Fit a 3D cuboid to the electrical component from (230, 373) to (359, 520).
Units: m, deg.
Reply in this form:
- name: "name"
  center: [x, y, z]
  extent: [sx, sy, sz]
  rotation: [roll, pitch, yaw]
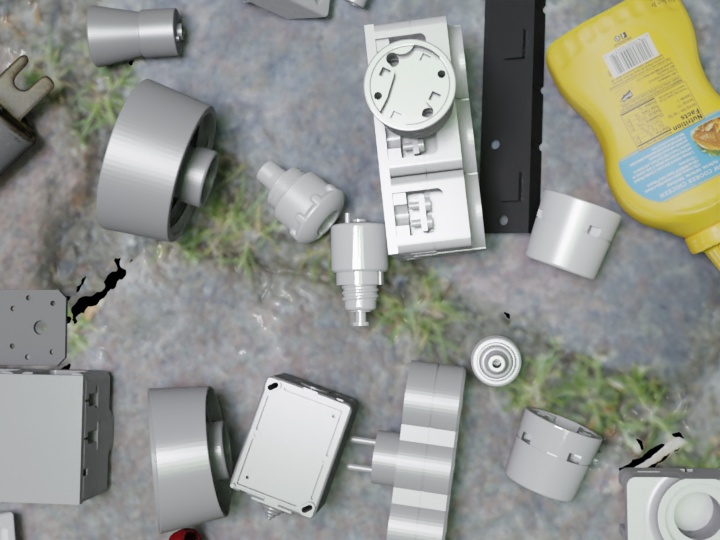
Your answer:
- name: "electrical component"
  center: [-0.045, 0.125, 0.744]
  extent: [0.062, 0.061, 0.096]
  rotation: [19, 90, 7]

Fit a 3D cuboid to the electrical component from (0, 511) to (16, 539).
- name: "electrical component"
  center: [-0.298, 0.202, 0.773]
  extent: [0.077, 0.066, 0.047]
  rotation: [-8, 86, 35]

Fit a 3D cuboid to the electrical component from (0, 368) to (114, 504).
- name: "electrical component"
  center: [-0.260, 0.116, 0.769]
  extent: [0.150, 0.062, 0.089]
  rotation: [1, 87, 7]

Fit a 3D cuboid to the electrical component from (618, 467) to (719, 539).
- name: "electrical component"
  center: [0.221, 0.160, 0.713]
  extent: [0.089, 0.056, 0.050]
  rotation: [-1, 87, 7]

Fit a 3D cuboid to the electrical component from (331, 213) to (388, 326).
- name: "electrical component"
  center: [0.000, 0.000, 0.755]
  extent: [0.040, 0.040, 0.078]
  rotation: [-1, 87, 7]

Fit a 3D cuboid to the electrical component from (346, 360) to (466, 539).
- name: "electrical component"
  center: [0.028, 0.130, 0.739]
  extent: [0.074, 0.052, 0.138]
  rotation: [7, 88, 7]

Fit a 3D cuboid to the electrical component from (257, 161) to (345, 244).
- name: "electrical component"
  center: [-0.045, -0.052, 0.761]
  extent: [0.062, 0.048, 0.048]
  rotation: [40, 92, 14]

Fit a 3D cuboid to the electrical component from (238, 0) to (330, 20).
- name: "electrical component"
  center: [-0.068, -0.210, 0.764]
  extent: [0.077, 0.066, 0.047]
  rotation: [6, 88, 36]

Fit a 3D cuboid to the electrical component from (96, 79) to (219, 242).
- name: "electrical component"
  center: [-0.132, -0.071, 0.743]
  extent: [0.060, 0.108, 0.108]
  rotation: [17, 90, 1]

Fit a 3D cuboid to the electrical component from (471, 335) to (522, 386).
- name: "electrical component"
  center: [0.093, 0.062, 0.730]
  extent: [0.035, 0.061, 0.035]
  rotation: [0, 87, 7]

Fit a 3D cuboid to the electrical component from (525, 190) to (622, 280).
- name: "electrical component"
  center: [0.144, -0.023, 0.732]
  extent: [0.055, 0.055, 0.047]
  rotation: [20, 93, 7]

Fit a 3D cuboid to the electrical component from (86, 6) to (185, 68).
- name: "electrical component"
  center: [-0.161, -0.171, 0.782]
  extent: [0.065, 0.044, 0.044]
  rotation: [-3, 87, 2]

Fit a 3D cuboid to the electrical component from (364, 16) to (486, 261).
- name: "electrical component"
  center: [0.046, -0.085, 0.728]
  extent: [0.062, 0.089, 0.150]
  rotation: [-6, 87, 6]

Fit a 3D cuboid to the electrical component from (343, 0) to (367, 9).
- name: "electrical component"
  center: [0.007, -0.218, 0.763]
  extent: [0.048, 0.048, 0.062]
  rotation: [25, 97, 7]

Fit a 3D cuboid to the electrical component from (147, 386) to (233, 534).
- name: "electrical component"
  center: [-0.122, 0.128, 0.737]
  extent: [0.064, 0.099, 0.099]
  rotation: [-8, 86, 0]

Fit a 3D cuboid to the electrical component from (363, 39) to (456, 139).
- name: "electrical component"
  center: [0.032, -0.109, 0.660]
  extent: [0.055, 0.047, 0.055]
  rotation: [0, 87, 7]

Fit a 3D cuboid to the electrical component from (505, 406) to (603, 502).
- name: "electrical component"
  center: [0.129, 0.125, 0.727]
  extent: [0.055, 0.055, 0.047]
  rotation: [21, 94, 7]
